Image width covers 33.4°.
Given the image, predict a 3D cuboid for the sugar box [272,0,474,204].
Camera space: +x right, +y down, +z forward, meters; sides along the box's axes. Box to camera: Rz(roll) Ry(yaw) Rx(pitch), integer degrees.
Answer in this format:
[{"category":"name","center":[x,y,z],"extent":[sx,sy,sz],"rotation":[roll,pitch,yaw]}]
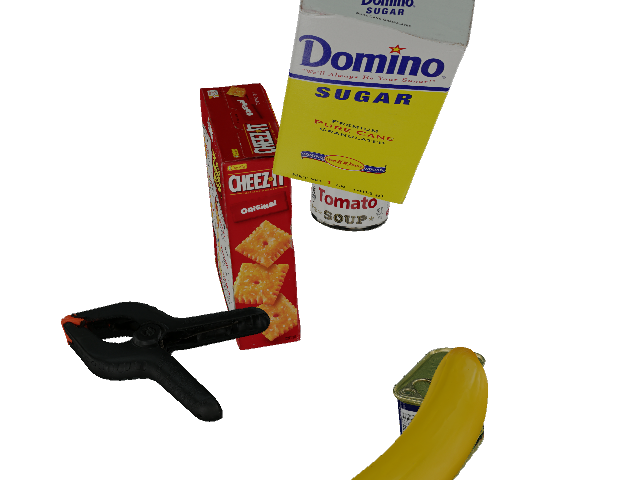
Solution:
[{"category":"sugar box","center":[0.026,-0.089,0.638],"extent":[0.093,0.048,0.176],"rotation":[13,-25,-1]}]

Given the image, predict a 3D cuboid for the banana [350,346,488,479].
[{"category":"banana","center":[0.044,0.117,0.585],"extent":[0.070,0.037,0.197],"rotation":[18,40,40]}]

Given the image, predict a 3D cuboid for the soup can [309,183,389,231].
[{"category":"soup can","center":[0.027,-0.067,0.875],"extent":[0.068,0.102,0.068],"rotation":[4,26,-2]}]

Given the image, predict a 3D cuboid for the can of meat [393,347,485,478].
[{"category":"can of meat","center":[0.111,0.158,0.967],"extent":[0.058,0.084,0.101],"rotation":[7,24,30]}]

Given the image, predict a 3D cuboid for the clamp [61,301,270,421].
[{"category":"clamp","center":[-0.129,0.082,0.884],"extent":[0.172,0.039,0.120],"rotation":[17,38,21]}]

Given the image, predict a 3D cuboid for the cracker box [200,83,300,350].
[{"category":"cracker box","center":[-0.069,-0.026,1.061],"extent":[0.072,0.214,0.164],"rotation":[-8,34,-10]}]
